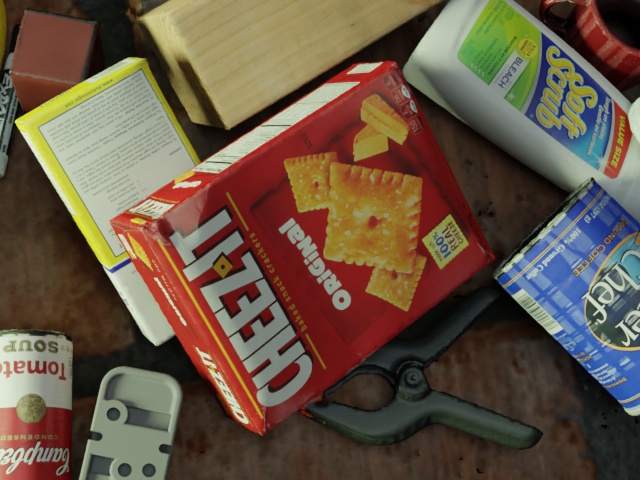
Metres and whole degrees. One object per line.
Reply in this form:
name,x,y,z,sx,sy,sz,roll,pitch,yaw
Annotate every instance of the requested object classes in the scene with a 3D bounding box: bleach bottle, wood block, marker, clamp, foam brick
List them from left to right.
marker,-0.227,-0.105,0.781,0.020,0.020,0.121,10,74,-5
foam brick,-0.185,-0.121,0.761,0.051,0.078,0.053,9,73,-5
wood block,-0.016,-0.172,0.778,0.206,0.091,0.090,-33,110,-14
clamp,0.068,0.092,0.762,0.171,0.039,0.120,-1,63,-6
bleach bottle,0.190,-0.095,0.817,0.251,0.068,0.102,35,72,-1

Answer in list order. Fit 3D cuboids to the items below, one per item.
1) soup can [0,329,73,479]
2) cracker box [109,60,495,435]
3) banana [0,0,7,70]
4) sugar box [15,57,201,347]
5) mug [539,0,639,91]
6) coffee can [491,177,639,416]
soup can,-0.197,0.115,0.702,0.068,0.068,0.102,-1,75,-8
cracker box,-0.005,0.001,0.719,0.213,0.072,0.164,-35,109,-21
banana,-0.264,-0.125,0.775,0.070,0.037,0.198,-5,71,20
sugar box,-0.120,-0.026,0.727,0.093,0.048,0.176,-32,111,-15
mug,0.227,-0.170,0.830,0.117,0.081,0.093,11,74,-5
coffee can,0.208,0.040,0.761,0.140,0.103,0.102,45,74,5
